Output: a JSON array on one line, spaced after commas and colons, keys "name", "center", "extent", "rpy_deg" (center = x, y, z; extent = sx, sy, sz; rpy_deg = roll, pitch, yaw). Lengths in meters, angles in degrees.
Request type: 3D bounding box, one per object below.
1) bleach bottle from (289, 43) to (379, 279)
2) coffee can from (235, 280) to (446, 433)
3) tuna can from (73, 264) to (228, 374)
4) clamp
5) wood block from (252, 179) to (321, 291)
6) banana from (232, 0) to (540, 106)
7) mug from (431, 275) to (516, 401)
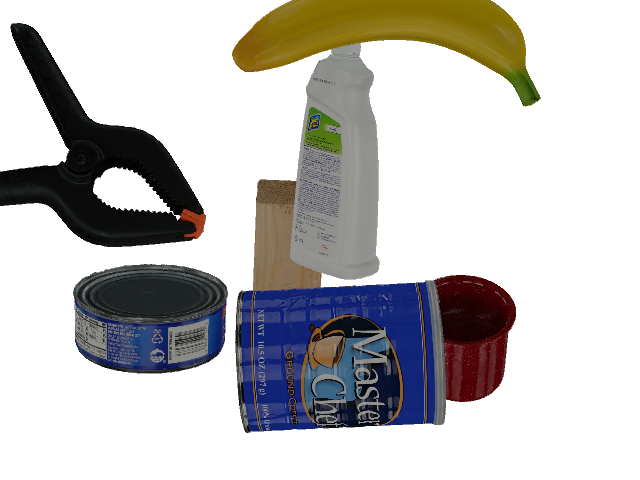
[{"name": "bleach bottle", "center": [0.024, -0.091, 1.147], "extent": [0.103, 0.251, 0.067], "rpy_deg": [18, 20, 38]}, {"name": "coffee can", "center": [0.015, 0.083, 0.763], "extent": [0.140, 0.103, 0.103], "rpy_deg": [-3, 0, 2]}, {"name": "tuna can", "center": [-0.095, 0.043, 0.602], "extent": [0.086, 0.034, 0.086], "rpy_deg": [3, 18, -1]}, {"name": "clamp", "center": [-0.178, -0.065, 0.793], "extent": [0.210, 0.164, 0.036], "rpy_deg": [20, -19, -3]}, {"name": "wood block", "center": [-0.043, 0.033, 1.401], "extent": [0.090, 0.206, 0.091], "rpy_deg": [3, 23, -2]}, {"name": "banana", "center": [0.045, -0.129, 0.655], "extent": [0.197, 0.069, 0.037], "rpy_deg": [5, -18, -11]}, {"name": "mug", "center": [0.127, 0.084, 0.978], "extent": [0.093, 0.081, 0.117], "rpy_deg": [-5, 39, -1]}]
